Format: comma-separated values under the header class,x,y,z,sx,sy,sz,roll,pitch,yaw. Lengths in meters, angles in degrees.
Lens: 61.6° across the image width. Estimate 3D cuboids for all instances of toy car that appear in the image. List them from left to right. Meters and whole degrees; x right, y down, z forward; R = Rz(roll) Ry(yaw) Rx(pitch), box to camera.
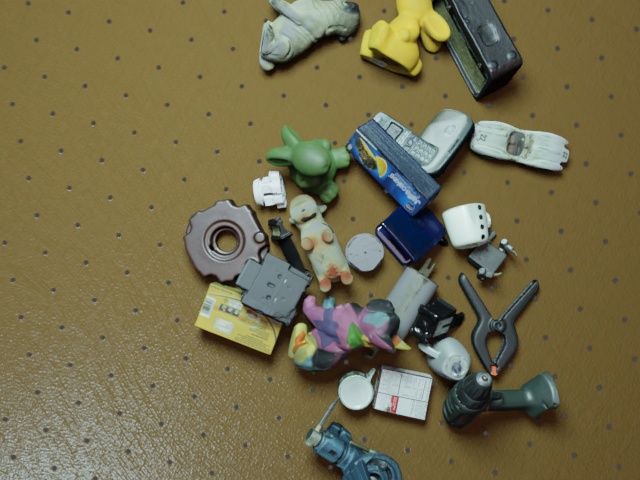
class,x,y,z,sx,sy,sz,roll,pitch,yaw
toy car,0.409,-0.192,1.101,0.202,0.056,0.073,13,90,3

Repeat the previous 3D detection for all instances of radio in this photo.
class,x,y,z,sx,sy,sz,roll,pitch,yaw
radio,0.305,-0.408,1.071,0.073,0.131,0.229,-29,88,0

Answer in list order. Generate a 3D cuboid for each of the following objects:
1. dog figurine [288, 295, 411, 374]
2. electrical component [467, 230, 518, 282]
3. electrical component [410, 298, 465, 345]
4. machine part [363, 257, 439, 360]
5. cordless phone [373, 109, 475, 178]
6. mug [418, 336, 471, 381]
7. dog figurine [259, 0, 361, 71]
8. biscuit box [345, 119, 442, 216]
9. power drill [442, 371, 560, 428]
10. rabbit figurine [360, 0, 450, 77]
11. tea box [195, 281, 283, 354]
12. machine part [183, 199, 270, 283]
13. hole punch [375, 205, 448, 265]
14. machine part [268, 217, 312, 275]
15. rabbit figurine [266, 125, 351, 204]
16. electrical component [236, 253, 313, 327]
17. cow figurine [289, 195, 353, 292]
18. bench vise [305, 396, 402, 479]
class,x,y,z,sx,sy,sz,roll,pitch,yaw
dog figurine,0.060,0.192,1.035,0.219,0.108,0.191,17,89,38
electrical component,0.349,0.035,1.095,0.102,0.045,0.078,-43,74,-10
electrical component,0.242,0.160,1.090,0.048,0.119,0.074,34,122,36
machine part,0.166,0.143,1.097,0.079,0.079,0.243,33,90,2
cordless phone,0.205,-0.225,1.100,0.184,0.088,0.146,36,91,7
mug,0.253,0.234,1.077,0.109,0.107,0.081,33,89,0
dog figurine,-0.021,-0.421,1.111,0.190,0.121,0.172,11,124,-14
biscuit box,0.145,-0.143,1.067,0.203,0.059,0.063,47,52,7
power drill,0.347,0.302,1.031,0.207,0.231,0.086,-5,56,-16
rabbit figurine,0.180,-0.430,1.084,0.162,0.122,0.173,19,89,-3
tea box,-0.159,0.159,1.114,0.170,0.068,0.098,22,90,1
machine part,-0.197,0.002,1.125,0.179,0.056,0.179,0,89,3
hole punch,0.187,-0.020,1.095,0.116,0.092,0.142,-42,84,-3
machine part,-0.067,0.017,1.115,0.039,0.084,0.138,-28,97,-23
rabbit figurine,-0.017,-0.163,1.062,0.159,0.170,0.121,31,90,2
electrical component,-0.095,0.094,1.058,0.134,0.058,0.115,26,75,0
cow figurine,-0.002,-0.003,1.095,0.085,0.127,0.194,-25,103,2
bench vise,0.076,0.446,1.026,0.129,0.241,0.223,-43,104,-2
